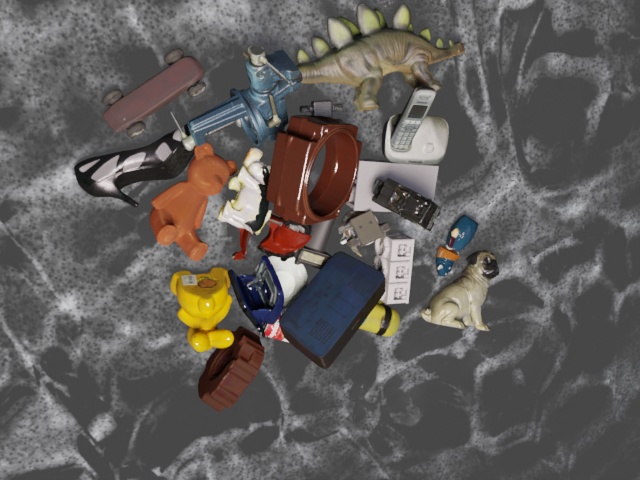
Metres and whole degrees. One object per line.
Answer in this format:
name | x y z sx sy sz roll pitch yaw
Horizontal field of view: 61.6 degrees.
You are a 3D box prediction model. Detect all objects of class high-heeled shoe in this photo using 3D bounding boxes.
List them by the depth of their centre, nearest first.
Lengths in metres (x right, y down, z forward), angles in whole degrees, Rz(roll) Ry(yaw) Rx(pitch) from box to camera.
high-heeled shoe | -0.341 -0.169 1.024 0.145 0.086 0.249 35 72 8

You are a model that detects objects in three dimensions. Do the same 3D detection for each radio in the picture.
radio | 0.027 0.141 1.137 0.229 0.131 0.073 -49 155 -24

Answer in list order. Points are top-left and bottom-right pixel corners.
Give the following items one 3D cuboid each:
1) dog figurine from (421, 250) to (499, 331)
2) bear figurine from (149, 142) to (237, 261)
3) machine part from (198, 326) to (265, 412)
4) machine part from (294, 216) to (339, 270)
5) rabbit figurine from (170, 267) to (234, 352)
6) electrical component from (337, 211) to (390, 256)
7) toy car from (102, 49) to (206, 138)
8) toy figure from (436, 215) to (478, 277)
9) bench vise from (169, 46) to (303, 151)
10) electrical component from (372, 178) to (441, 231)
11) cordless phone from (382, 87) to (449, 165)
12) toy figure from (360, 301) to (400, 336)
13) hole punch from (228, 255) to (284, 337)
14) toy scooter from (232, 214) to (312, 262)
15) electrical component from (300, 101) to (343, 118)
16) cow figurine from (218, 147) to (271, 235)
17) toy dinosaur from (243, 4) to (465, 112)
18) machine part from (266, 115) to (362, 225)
dog figurine | 0.337 0.113 1.299 0.172 0.121 0.190 7 89 -23
bear figurine | -0.235 -0.079 1.039 0.196 0.132 0.120 -46 139 3
machine part | -0.189 0.265 1.125 0.056 0.179 0.179 37 92 -20
machine part | -0.002 -0.004 1.179 0.084 0.039 0.138 15 102 -13
rabbit figurine | -0.232 0.162 1.105 0.122 0.163 0.173 -6 125 -29
electrical component | 0.096 -0.015 1.146 0.102 0.045 0.078 -31 82 -10
toy car | -0.307 -0.270 0.998 0.202 0.053 0.089 -37 97 -4
toy figure | 0.319 0.016 1.277 0.064 0.058 0.154 28 100 -16
bench vise | -0.145 -0.239 0.981 0.241 0.223 0.129 -29 76 -12
electrical component | 0.172 -0.076 1.095 0.134 0.115 0.058 30 94 21
cordless phone | 0.214 -0.242 1.104 0.147 0.089 0.184 0 147 -18
toy figure | 0.099 0.171 1.231 0.180 0.089 0.082 24 102 -24
hole punch | -0.121 0.108 1.101 0.092 0.142 0.115 -27 145 -7
toy scooter | -0.114 -0.006 1.122 0.184 0.075 0.135 21 97 -18
electrical component | 0.004 -0.257 1.118 0.094 0.021 0.063 -8 107 -17
cow figurine | -0.127 -0.097 1.046 0.098 0.068 0.167 26 69 -17
toy dinosaur | 0.089 -0.360 1.079 0.471 0.105 0.198 -18 100 -16
machine part | -0.005 -0.137 1.055 0.201 0.087 0.200 -14 121 -54
